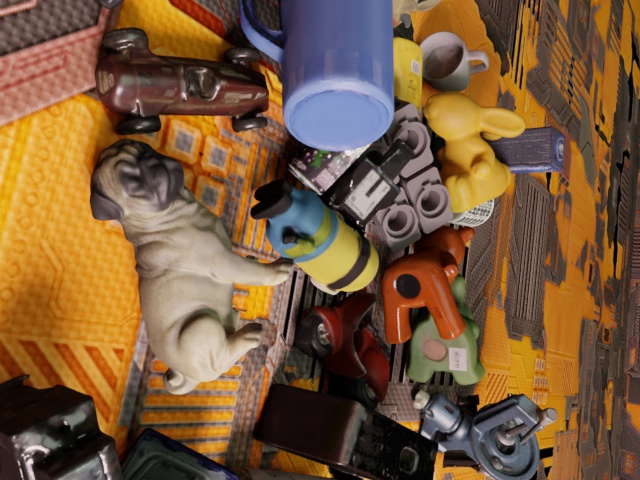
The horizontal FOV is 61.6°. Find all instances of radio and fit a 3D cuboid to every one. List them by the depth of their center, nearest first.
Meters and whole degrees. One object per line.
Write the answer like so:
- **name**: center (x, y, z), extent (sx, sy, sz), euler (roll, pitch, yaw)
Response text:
- **radio**: center (0.043, 0.249, 0.661), extent (0.229, 0.131, 0.073), euler (39, 60, -43)

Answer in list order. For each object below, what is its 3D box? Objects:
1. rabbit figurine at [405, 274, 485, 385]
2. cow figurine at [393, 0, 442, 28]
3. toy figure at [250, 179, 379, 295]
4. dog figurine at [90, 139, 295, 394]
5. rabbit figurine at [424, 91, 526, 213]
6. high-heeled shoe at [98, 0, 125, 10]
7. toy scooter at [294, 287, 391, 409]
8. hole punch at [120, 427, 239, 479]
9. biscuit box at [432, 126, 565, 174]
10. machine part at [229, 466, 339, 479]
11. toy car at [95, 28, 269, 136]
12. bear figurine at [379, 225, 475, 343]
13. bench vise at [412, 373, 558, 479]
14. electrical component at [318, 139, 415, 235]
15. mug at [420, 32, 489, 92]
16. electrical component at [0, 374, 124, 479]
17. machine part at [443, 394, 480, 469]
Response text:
- **rabbit figurine**: center (0.201, 0.138, 0.885), extent (0.170, 0.121, 0.159), euler (-29, 107, -65)
- **cow figurine**: center (0.117, -0.363, 0.775), extent (0.195, 0.086, 0.127), euler (-28, 106, -47)
- **toy figure**: center (-0.002, 0.001, 0.632), extent (0.180, 0.089, 0.082), euler (47, 55, -38)
- **dog figurine**: center (-0.144, 0.026, 0.478), extent (0.190, 0.121, 0.172), euler (37, 59, -28)
- **rabbit figurine**: center (0.221, -0.143, 0.802), extent (0.162, 0.122, 0.173), euler (-24, 100, -1)
- **high-heeled shoe**: center (-0.140, -0.319, 0.503), extent (0.145, 0.086, 0.248), euler (-8, 117, -79)
- **toy scooter**: center (0.046, 0.131, 0.708), extent (0.183, 0.075, 0.135), euler (57, 47, -29)
- **hole punch**: center (-0.140, 0.244, 0.470), extent (0.142, 0.092, 0.116), euler (36, 101, -21)
- **biscuit box**: center (0.292, -0.142, 0.888), extent (0.059, 0.203, 0.062), euler (7, 87, -52)
- **machine part**: center (-0.042, 0.300, 0.604), extent (0.243, 0.079, 0.079), euler (33, 66, -44)
- **toy car**: center (-0.118, -0.149, 0.524), extent (0.202, 0.053, 0.089), euler (-13, 97, -48)
- **bear figurine**: center (0.165, 0.055, 0.792), extent (0.196, 0.120, 0.131), euler (-26, 102, -59)
- **bench vise**: center (0.262, 0.284, 0.831), extent (0.224, 0.240, 0.129), euler (46, 54, 11)
- **electrical component**: center (0.059, -0.075, 0.663), extent (0.074, 0.048, 0.119), euler (35, 92, -30)
- **mug**: center (0.223, -0.287, 0.886), extent (0.107, 0.110, 0.080), euler (9, 78, -63)
- **electrical component**: center (-0.193, 0.164, 0.380), extent (0.058, 0.134, 0.114), euler (-23, 106, -48)
- **machine part**: center (0.261, 0.344, 0.968), extent (0.039, 0.084, 0.139), euler (47, 46, -24)
